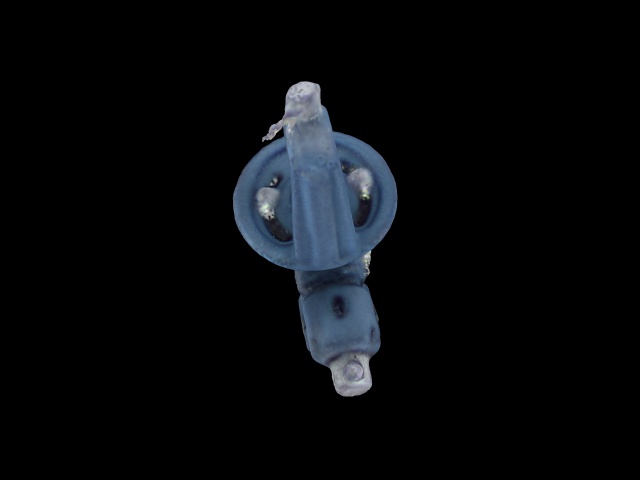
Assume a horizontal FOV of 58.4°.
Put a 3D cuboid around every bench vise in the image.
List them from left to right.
[{"bbox_3d":[0.014,-0.004,0.401,0.121,0.220,0.207,-29,80,-5],"label":"bench vise"}]
